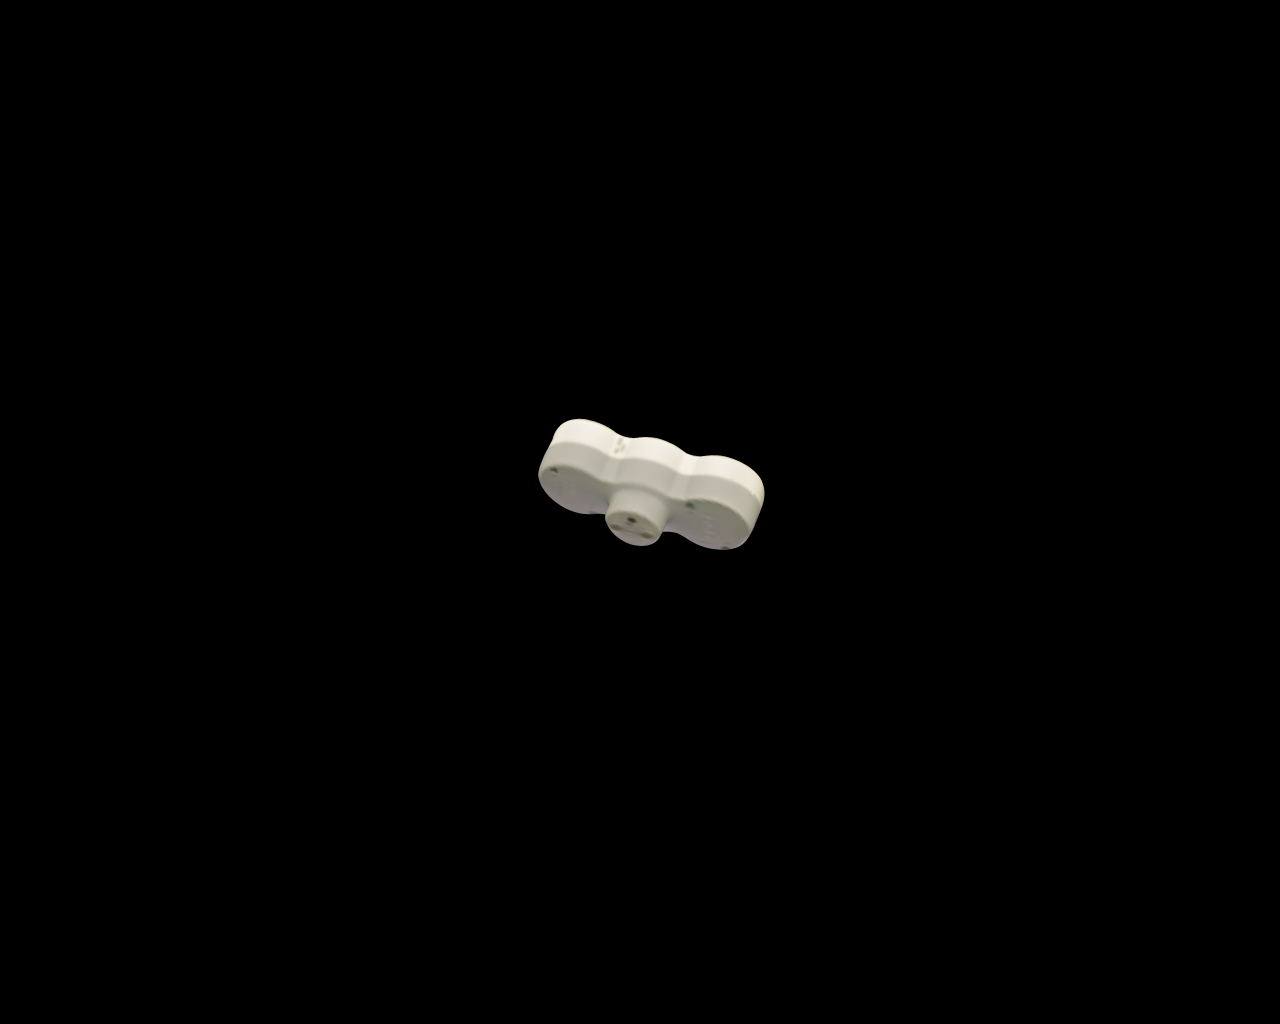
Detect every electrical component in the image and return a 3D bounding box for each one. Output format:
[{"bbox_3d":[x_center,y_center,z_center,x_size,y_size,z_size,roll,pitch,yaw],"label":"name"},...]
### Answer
[{"bbox_3d":[0.001,-0.003,0.650,0.138,0.074,0.052,15,-35,11],"label":"electrical component"}]
